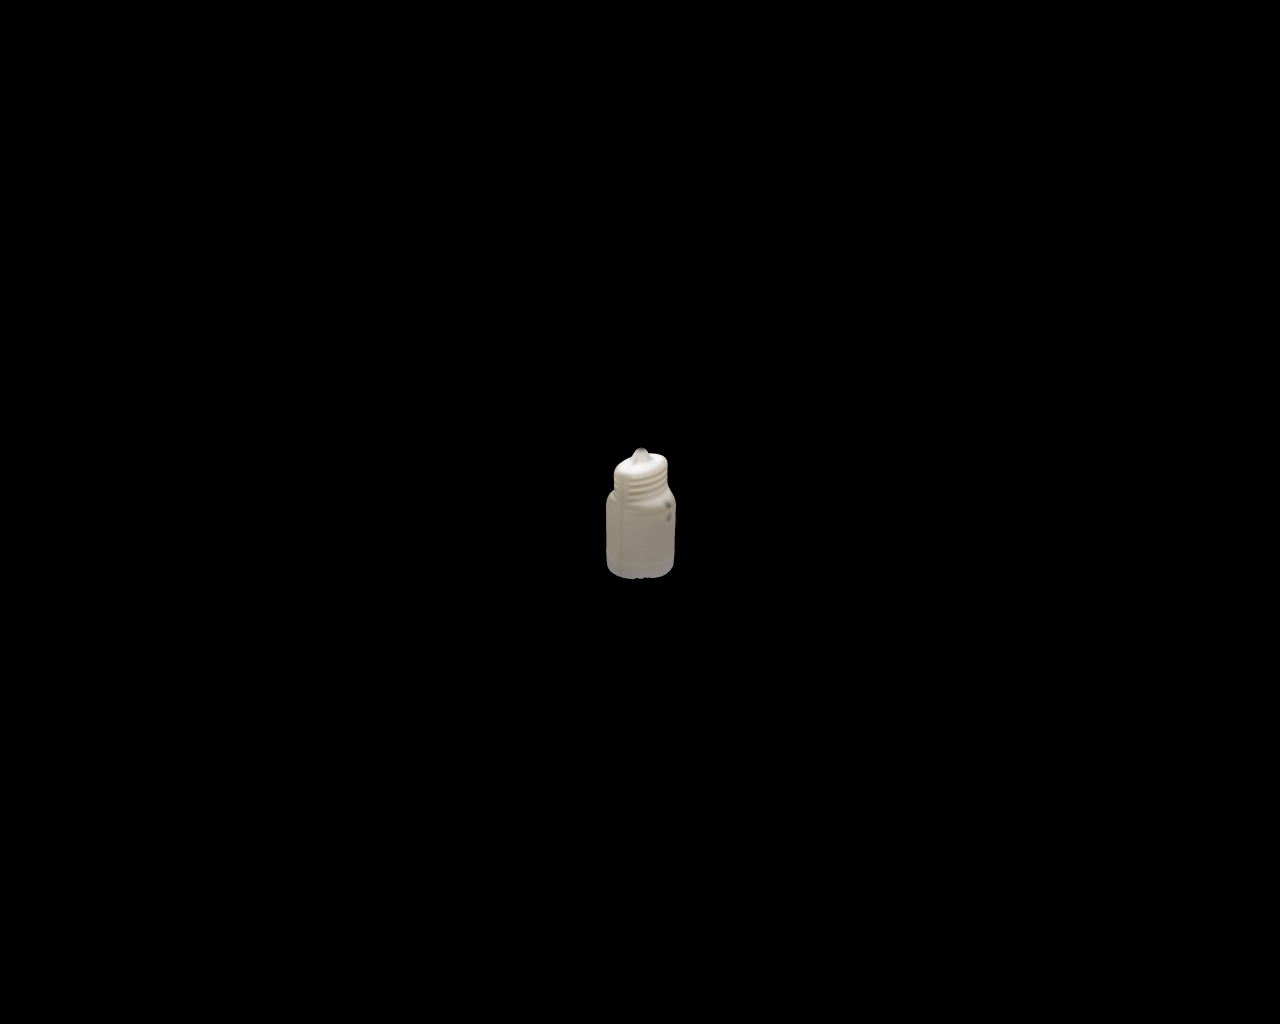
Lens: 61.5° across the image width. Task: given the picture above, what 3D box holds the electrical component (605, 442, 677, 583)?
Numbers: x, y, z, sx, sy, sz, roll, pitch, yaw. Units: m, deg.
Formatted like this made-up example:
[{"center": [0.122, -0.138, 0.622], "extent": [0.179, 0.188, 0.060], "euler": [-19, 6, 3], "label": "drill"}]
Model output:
[{"center": [0.001, -0.003, 0.650], "extent": [0.043, 0.080, 0.043], "euler": [0, 24, 0], "label": "electrical component"}]
